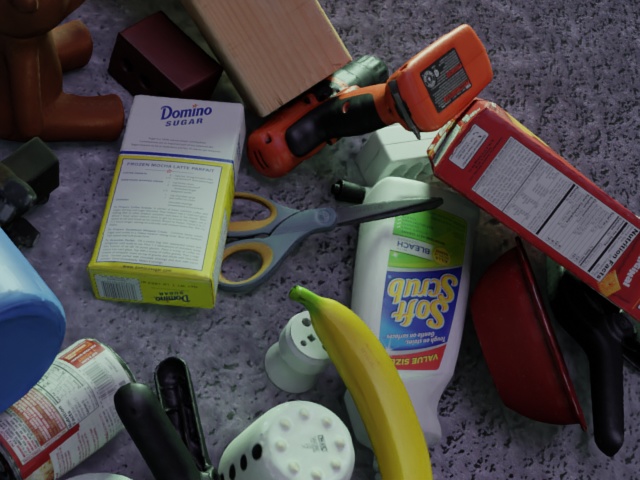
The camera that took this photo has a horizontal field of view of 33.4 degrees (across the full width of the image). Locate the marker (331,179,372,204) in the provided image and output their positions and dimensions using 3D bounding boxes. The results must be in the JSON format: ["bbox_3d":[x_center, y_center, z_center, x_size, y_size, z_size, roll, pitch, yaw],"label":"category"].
[{"bbox_3d":[0.067,-0.032,0.940,0.121,0.020,0.020,12,54,-17],"label":"marker"}]

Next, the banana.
[{"bbox_3d":[0.037,0.120,0.743,0.069,0.037,0.198,-12,70,-49],"label":"banana"}]

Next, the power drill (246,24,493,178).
[{"bbox_3d":[0.049,-0.121,0.893,0.184,0.188,0.057,-44,110,-38],"label":"power drill"}]

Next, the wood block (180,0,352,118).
[{"bbox_3d":[-0.069,-0.214,0.890,0.091,0.090,0.206,-33,102,-4],"label":"wood block"}]

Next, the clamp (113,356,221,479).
[{"bbox_3d":[-0.086,0.157,0.681,0.039,0.120,0.171,-23,81,11],"label":"clamp"}]

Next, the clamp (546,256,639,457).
[{"bbox_3d":[0.250,0.088,0.925,0.164,0.036,0.210,-11,62,-41],"label":"clamp"}]

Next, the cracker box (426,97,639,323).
[{"bbox_3d":[0.190,-0.028,0.853,0.213,0.072,0.164,35,10,-2],"label":"cracker box"}]

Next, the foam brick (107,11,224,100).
[{"bbox_3d":[-0.132,-0.144,0.905,0.078,0.053,0.051,43,51,8],"label":"foam brick"}]

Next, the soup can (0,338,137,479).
[{"bbox_3d":[-0.175,0.117,0.696,0.068,0.069,0.102,46,51,10],"label":"soup can"}]

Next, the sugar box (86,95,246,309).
[{"bbox_3d":[-0.115,-0.033,0.828,0.093,0.048,0.176,6,51,3],"label":"sugar box"}]

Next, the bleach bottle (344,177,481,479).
[{"bbox_3d":[0.073,0.073,0.845,0.102,0.068,0.250,16,55,-14],"label":"bleach bottle"}]

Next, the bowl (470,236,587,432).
[{"bbox_3d":[0.160,0.081,0.848,0.055,0.162,0.162,-20,60,12],"label":"bowl"}]

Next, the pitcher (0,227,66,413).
[{"bbox_3d":[-0.275,0.010,0.659,0.144,0.149,0.243,-24,56,-42],"label":"pitcher"}]

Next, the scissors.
[{"bbox_3d":[-0.006,0.001,0.845,0.202,0.016,0.096,5,65,4],"label":"scissors"}]
